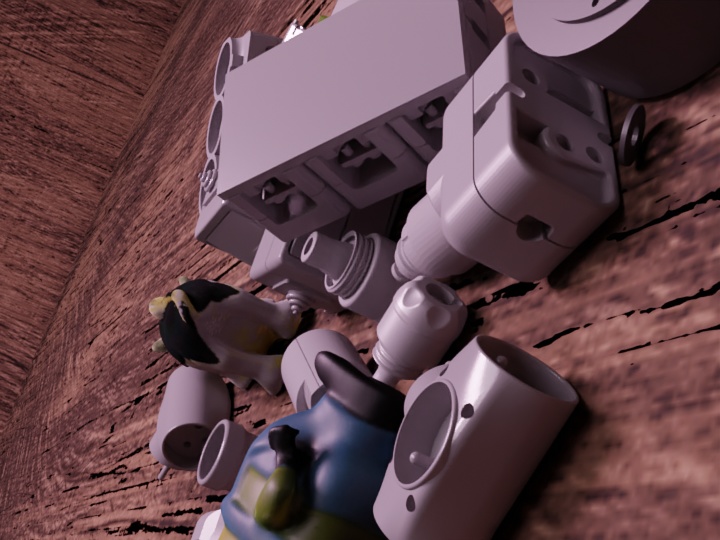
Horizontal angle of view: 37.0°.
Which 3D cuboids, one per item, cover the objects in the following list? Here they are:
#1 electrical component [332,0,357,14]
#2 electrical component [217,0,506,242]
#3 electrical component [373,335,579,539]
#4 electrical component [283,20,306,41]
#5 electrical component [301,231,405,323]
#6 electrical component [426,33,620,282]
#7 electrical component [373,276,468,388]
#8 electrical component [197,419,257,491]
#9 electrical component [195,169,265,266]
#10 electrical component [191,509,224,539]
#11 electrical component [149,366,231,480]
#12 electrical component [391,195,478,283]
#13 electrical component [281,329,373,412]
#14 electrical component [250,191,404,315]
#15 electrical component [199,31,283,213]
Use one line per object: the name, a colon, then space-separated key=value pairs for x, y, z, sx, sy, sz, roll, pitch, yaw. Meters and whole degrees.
electrical component: x=0.010 y=-0.175 z=0.782 sx=0.099 sy=0.048 sz=0.100 roll=-65 pitch=18 yaw=0
electrical component: x=0.004 y=-0.085 z=0.567 sx=0.150 sy=0.062 sz=0.089 roll=-22 pitch=50 yaw=27
electrical component: x=0.038 y=0.061 z=0.411 sx=0.077 sy=0.044 sz=0.079 roll=-61 pitch=19 yaw=14
electrical component: x=-0.008 y=-0.106 z=0.683 sx=0.062 sy=0.096 sz=0.061 roll=40 pitch=107 yaw=41
electrical component: x=0.000 y=0.000 z=0.565 sx=0.043 sy=0.062 sz=0.043 roll=-53 pitch=22 yaw=32
electrical component: x=0.067 y=-0.045 z=0.452 sx=0.059 sy=0.054 sz=0.095 roll=-49 pitch=24 yaw=40
electrical component: x=0.023 y=0.035 z=0.504 sx=0.061 sy=0.035 sz=0.035 roll=-59 pitch=19 yaw=26
electrical component: x=-0.066 y=0.113 z=0.627 sx=0.040 sy=0.046 sz=0.040 roll=-53 pitch=22 yaw=32
electrical component: x=-0.072 y=-0.040 z=0.758 sx=0.062 sy=0.096 sz=0.061 roll=-40 pitch=32 yaw=53
electrical component: x=-0.055 y=0.148 z=0.537 sx=0.057 sy=0.058 sz=0.078 roll=-34 pitch=36 yaw=63
electrical component: x=-0.132 y=0.122 z=0.802 sx=0.079 sy=0.043 sz=0.077 roll=-58 pitch=20 yaw=22
electrical component: x=0.039 y=-0.016 z=0.511 sx=0.078 sy=0.040 sz=0.040 roll=-42 pitch=29 yaw=50
electrical component: x=-0.013 y=0.063 z=0.550 sx=0.043 sy=0.043 sz=0.081 roll=-62 pitch=19 yaw=8
electrical component: x=-0.020 y=-0.019 z=0.644 sx=0.061 sy=0.062 sz=0.096 roll=-25 pitch=44 yaw=63
electrical component: x=-0.092 y=-0.114 z=0.906 sx=0.089 sy=0.062 sz=0.150 roll=170 pitch=107 yaw=-68
